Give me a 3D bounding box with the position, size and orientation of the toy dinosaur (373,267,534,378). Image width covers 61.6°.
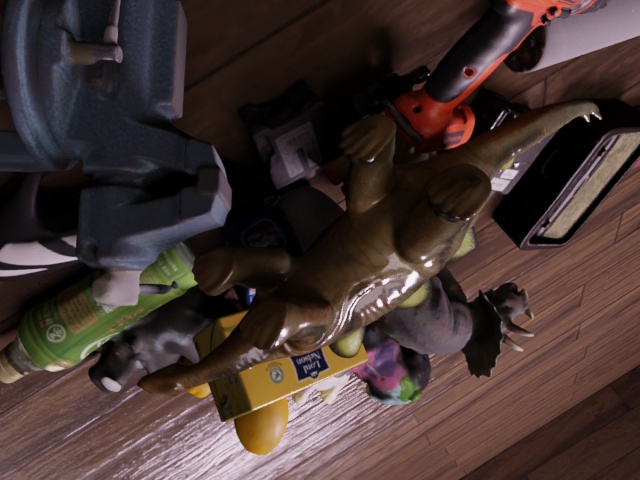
[{"bbox_3d":[0.145,0.095,0.736,0.404,0.192,0.131,11,123,-44],"label":"toy dinosaur"}]

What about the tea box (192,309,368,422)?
[{"bbox_3d":[-0.039,0.118,0.584,0.169,0.098,0.068,-12,162,-44],"label":"tea box"}]

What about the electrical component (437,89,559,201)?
[{"bbox_3d":[0.208,-0.107,0.663,0.115,0.058,0.134,8,128,-39],"label":"electrical component"}]

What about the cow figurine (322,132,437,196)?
[{"bbox_3d":[0.088,-0.066,0.580,0.127,0.085,0.195,-31,167,10],"label":"cow figurine"}]

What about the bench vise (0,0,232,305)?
[{"bbox_3d":[-0.179,-0.067,0.345,0.241,0.129,0.223,2,95,-3],"label":"bench vise"}]

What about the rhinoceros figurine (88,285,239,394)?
[{"bbox_3d":[-0.178,0.106,0.610,0.190,0.073,0.112,-41,144,10],"label":"rhinoceros figurine"}]

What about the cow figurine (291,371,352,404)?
[{"bbox_3d":[-0.014,0.202,0.841,0.098,0.068,0.167,-51,143,14],"label":"cow figurine"}]

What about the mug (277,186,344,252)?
[{"bbox_3d":[-0.001,-0.002,0.588,0.081,0.107,0.109,-26,145,-10],"label":"mug"}]

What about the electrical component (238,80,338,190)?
[{"bbox_3d":[-0.026,-0.087,0.525,0.075,0.048,0.119,-26,141,-8],"label":"electrical component"}]

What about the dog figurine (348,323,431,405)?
[{"bbox_3d":[0.055,0.159,0.762,0.108,0.192,0.219,-41,158,21],"label":"dog figurine"}]

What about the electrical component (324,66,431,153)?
[{"bbox_3d":[0.056,-0.126,0.525,0.102,0.078,0.045,-30,99,-12],"label":"electrical component"}]

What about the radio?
[{"bbox_3d":[0.365,-0.089,0.784,0.131,0.073,0.229,-5,135,-32],"label":"radio"}]

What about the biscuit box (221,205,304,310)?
[{"bbox_3d":[-0.061,0.032,0.561,0.059,0.063,0.202,-21,165,-14],"label":"biscuit box"}]

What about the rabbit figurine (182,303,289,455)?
[{"bbox_3d":[-0.081,0.175,0.676,0.122,0.173,0.162,9,131,-37],"label":"rabbit figurine"}]

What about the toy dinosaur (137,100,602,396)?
[{"bbox_3d":[0.064,-0.009,0.437,0.471,0.105,0.198,-33,157,-3],"label":"toy dinosaur"}]

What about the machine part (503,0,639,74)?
[{"bbox_3d":[0.271,-0.230,0.554,0.243,0.079,0.079,-21,142,-17],"label":"machine part"}]

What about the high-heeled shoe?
[{"bbox_3d":[-0.166,-0.010,0.485,0.248,0.086,0.145,6,132,-35],"label":"high-heeled shoe"}]
